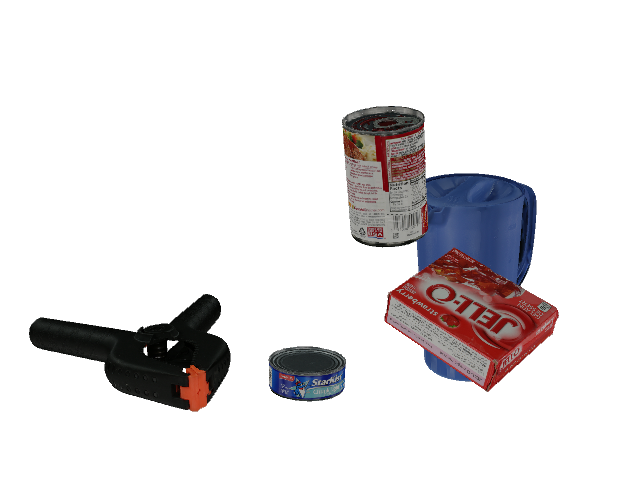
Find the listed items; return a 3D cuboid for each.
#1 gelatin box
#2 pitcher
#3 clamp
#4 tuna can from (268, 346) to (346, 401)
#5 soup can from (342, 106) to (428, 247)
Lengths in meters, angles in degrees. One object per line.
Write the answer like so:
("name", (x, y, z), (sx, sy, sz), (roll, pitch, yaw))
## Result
("gelatin box", (0.099, 0.049, 0.703), (0.089, 0.030, 0.073), (33, 45, 29))
("pitcher", (0.190, 0.043, 1.321), (0.149, 0.243, 0.145), (1, 21, 10))
("clamp", (-0.120, 0.083, 0.839), (0.164, 0.036, 0.210), (-11, 16, -30))
("tuna can", (-0.015, 0.147, 1.178), (0.086, 0.034, 0.086), (2, 14, -1))
("soup can", (0.055, -0.053, 0.890), (0.068, 0.102, 0.068), (-4, 24, 2))
